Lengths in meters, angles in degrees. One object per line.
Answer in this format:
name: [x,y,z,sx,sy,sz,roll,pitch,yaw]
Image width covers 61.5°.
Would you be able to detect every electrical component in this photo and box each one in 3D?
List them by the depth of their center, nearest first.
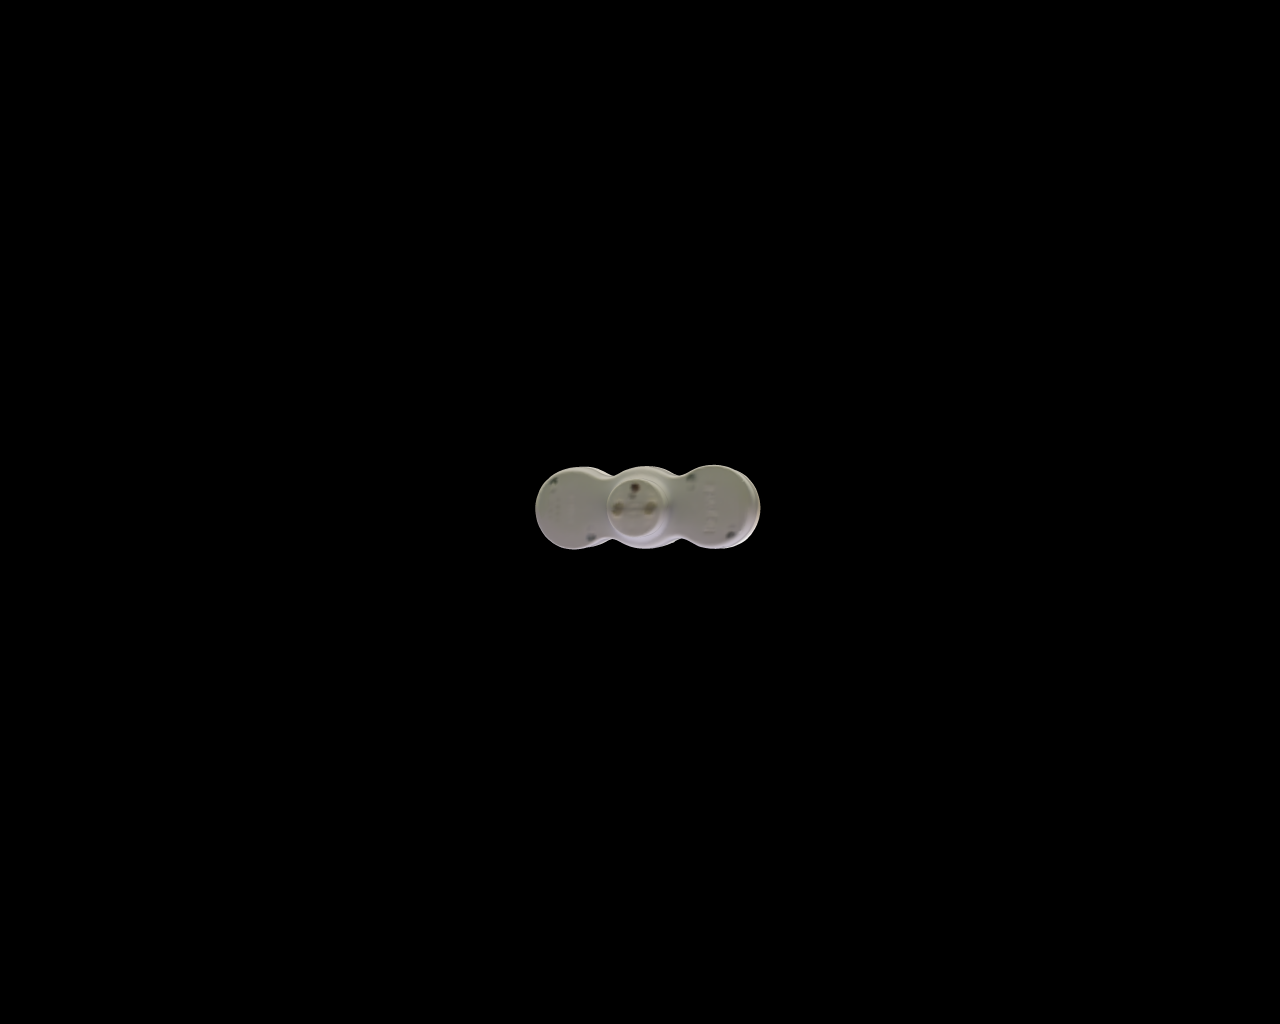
electrical component: [0.001,-0.003,0.650,0.138,0.052,0.074,0,0,13]
